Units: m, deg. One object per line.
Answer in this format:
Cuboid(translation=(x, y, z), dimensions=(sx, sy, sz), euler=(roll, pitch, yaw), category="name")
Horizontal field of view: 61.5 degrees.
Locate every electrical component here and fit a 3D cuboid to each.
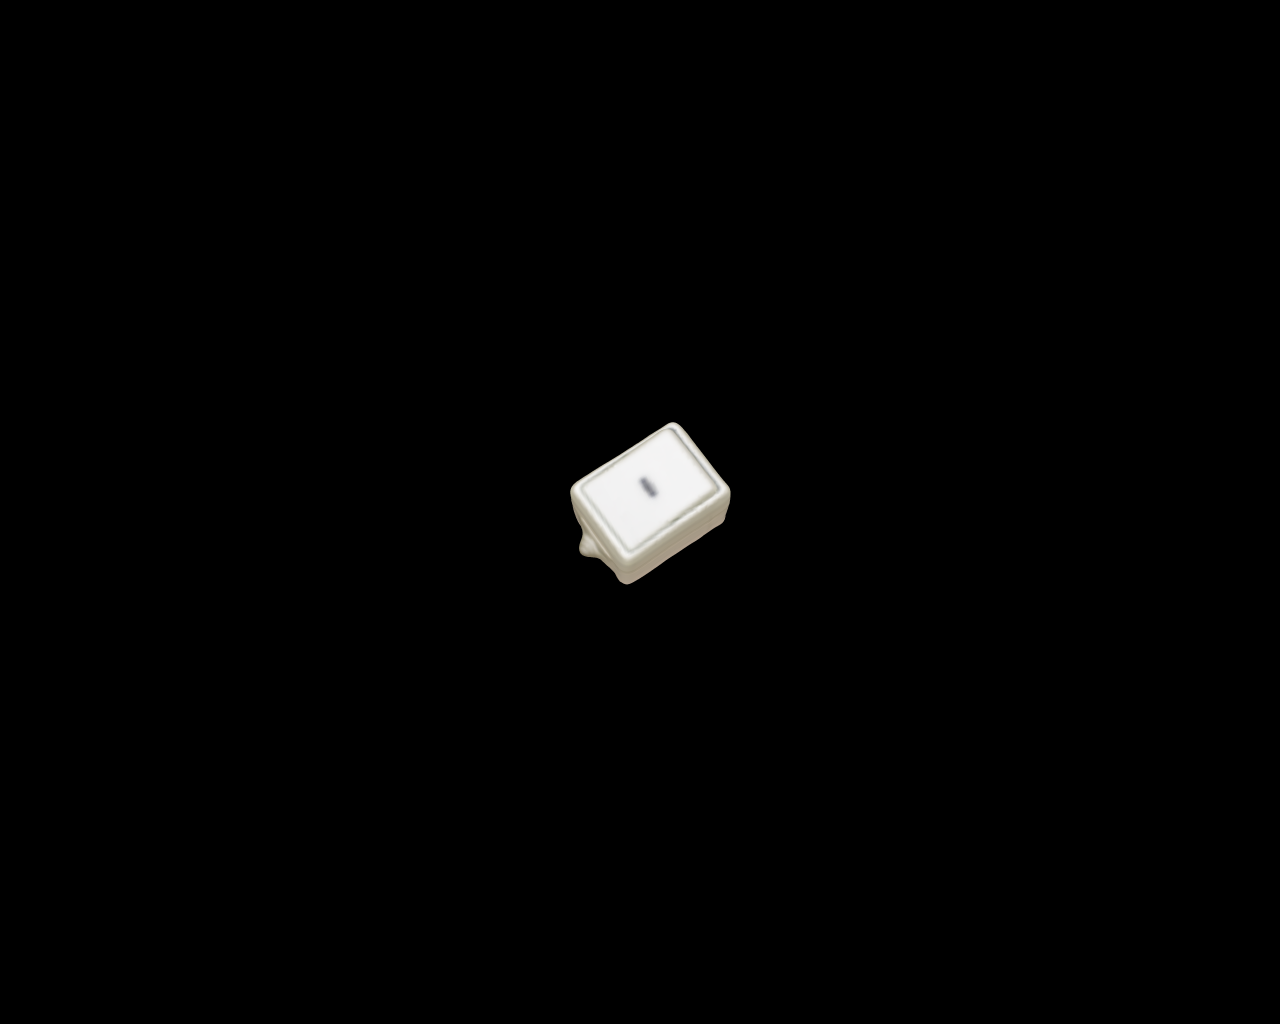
Cuboid(translation=(0.001, -0.003, 0.650), dimensions=(0.096, 0.062, 0.061), euler=(-33, -16, -11), category="electrical component")
